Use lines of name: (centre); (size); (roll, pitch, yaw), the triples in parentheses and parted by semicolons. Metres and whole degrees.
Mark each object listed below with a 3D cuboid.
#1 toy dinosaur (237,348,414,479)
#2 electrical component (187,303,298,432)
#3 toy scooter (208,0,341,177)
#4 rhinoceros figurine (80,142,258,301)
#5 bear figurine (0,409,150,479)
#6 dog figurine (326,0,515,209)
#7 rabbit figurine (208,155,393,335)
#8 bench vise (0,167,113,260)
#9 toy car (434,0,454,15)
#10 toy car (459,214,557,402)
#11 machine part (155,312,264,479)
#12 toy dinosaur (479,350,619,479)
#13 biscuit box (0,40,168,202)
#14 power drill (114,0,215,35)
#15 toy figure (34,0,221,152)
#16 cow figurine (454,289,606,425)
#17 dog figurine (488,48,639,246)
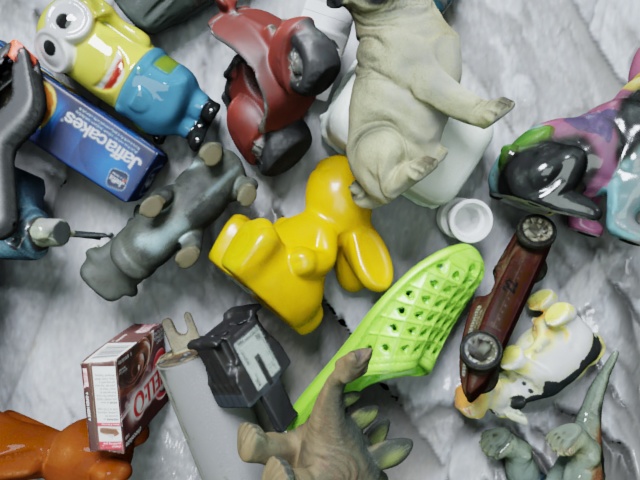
toy dinosaur: (0.008, 0.296, 0.531); (0.198, 0.105, 0.470); (-2, 117, -28)
electrical component: (-0.068, 0.129, 0.527); (0.048, 0.075, 0.119); (-13, 111, 39)
toy scooter: (-0.056, -0.150, 0.496); (0.075, 0.183, 0.135); (-37, 79, -30)
rhinoceros figurine: (-0.148, -0.020, 0.520); (0.190, 0.112, 0.073); (-45, 115, -11)
bear figurine: (-0.285, 0.231, 0.540); (0.196, 0.120, 0.131); (15, 99, -11)
dog figurine: (0.048, -0.142, 0.462); (0.172, 0.121, 0.190); (-40, 90, 10)
rabbit figurine: (-0.001, -0.002, 0.534); (0.162, 0.122, 0.173); (37, 75, -10)
bench vise: (-0.336, 0.048, 0.499); (0.224, 0.129, 0.240); (2, 78, 3)
toy car: (0.069, -0.278, 0.508); (0.161, 0.103, 0.109); (42, 92, -10)
toy car: (0.183, 0.064, 0.540); (0.053, 0.089, 0.202); (25, 70, 23)
machine part: (-0.105, 0.189, 0.564); (0.079, 0.079, 0.243); (-20, 97, -2)
toy dinosaur: (0.234, 0.321, 0.591); (0.405, 0.131, 0.192); (-40, 110, -3)
biscuit box: (-0.251, -0.116, 0.525); (0.202, 0.059, 0.063); (34, 93, -8)
power drill: (-0.115, -0.298, 0.451); (0.232, 0.207, 0.086); (-39, 73, 10)
toy figure: (-0.183, -0.157, 0.516); (0.180, 0.089, 0.082); (32, 83, -16)
cow figurine: (0.229, 0.144, 0.591); (0.098, 0.068, 0.167); (43, 93, -14)
dog figurine: (0.292, -0.115, 0.545); (0.191, 0.108, 0.219); (22, 91, -4)
